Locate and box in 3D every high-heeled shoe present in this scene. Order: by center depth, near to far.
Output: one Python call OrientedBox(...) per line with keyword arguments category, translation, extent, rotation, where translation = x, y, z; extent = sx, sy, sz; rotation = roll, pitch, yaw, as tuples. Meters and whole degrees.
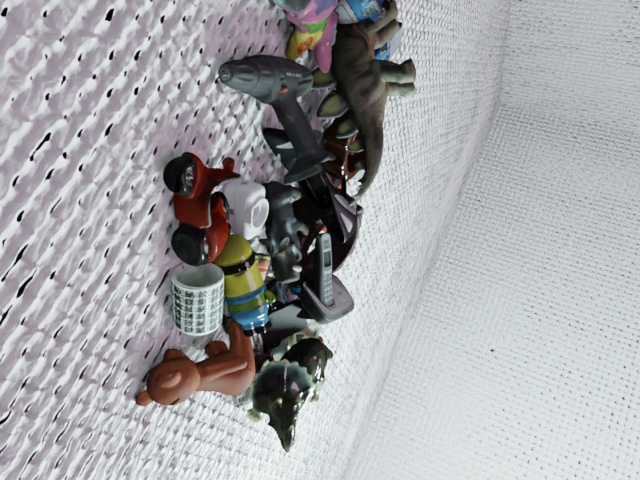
OrientedBox(category="high-heeled shoe", translation=(-0.022, -0.097, 1.004), extent=(0.248, 0.086, 0.145), rotation=(28, 57, -34))

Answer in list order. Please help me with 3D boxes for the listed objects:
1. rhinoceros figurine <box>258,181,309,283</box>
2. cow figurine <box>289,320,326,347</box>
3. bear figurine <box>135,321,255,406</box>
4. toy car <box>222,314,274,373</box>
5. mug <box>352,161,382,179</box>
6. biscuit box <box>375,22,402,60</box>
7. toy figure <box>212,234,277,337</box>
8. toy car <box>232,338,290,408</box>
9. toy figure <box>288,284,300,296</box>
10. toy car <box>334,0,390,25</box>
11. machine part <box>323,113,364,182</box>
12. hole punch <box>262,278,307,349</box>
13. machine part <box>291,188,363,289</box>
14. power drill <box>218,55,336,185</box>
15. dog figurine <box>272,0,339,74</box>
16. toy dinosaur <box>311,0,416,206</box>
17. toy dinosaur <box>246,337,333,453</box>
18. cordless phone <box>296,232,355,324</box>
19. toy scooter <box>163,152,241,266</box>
OrientedBox(category="rhinoceros figurine", translation=(-0.069, -0.015, 1.002), extent=(0.112, 0.073, 0.190), rotation=(-14, 96, -76))
OrientedBox(category="cow figurine", translation=(-0.043, 0.203, 1.306), extent=(0.127, 0.086, 0.194), rotation=(-21, 146, -28))
OrientedBox(category="bear figurine", translation=(-0.212, 0.214, 0.916), extent=(0.196, 0.132, 0.120), rotation=(10, 137, -40))
OrientedBox(category="toy car", translation=(-0.142, 0.200, 1.073), extent=(0.089, 0.053, 0.201), rotation=(-15, 135, -16))
OrientedBox(category="mug", translation=(0.088, -0.205, 1.285), extent=(0.081, 0.110, 0.107), rotation=(-60, 142, -17))
OrientedBox(category="biscuit box", translation=(0.123, -0.432, 1.231), extent=(0.203, 0.063, 0.059), rotation=(-55, 154, -35))
OrientedBox(category="toy figure", translation=(-0.128, 0.076, 0.912), extent=(0.082, 0.089, 0.180), rotation=(-21, 100, -29))
OrientedBox(category="toy car", translation=(-0.132, 0.293, 1.214), extent=(0.202, 0.056, 0.073), rotation=(-46, 147, -48))
OrientedBox(category="toy figure", translation=(-0.037, 0.110, 1.294), extent=(0.154, 0.064, 0.058), rotation=(54, 20, -70))
OrientedBox(category="toy car", translation=(0.047, -0.444, 0.965), extent=(0.103, 0.162, 0.109), rotation=(-36, 156, 17))
OrientedBox(category="machine part", translation=(0.064, -0.211, 1.116), extent=(0.179, 0.056, 0.179), rotation=(-54, 157, -34))
OrientedBox(category="hole punch", translation=(-0.102, 0.156, 1.159), extent=(0.116, 0.092, 0.142), rotation=(-27, 143, -14))
OrientedBox(category="machine part", translation=(-0.002, -0.004, 1.166), extent=(0.201, 0.087, 0.201), rotation=(-28, 143, -40))
OrientedBox(category="power drill", translation=(-0.062, -0.198, 0.874), extent=(0.207, 0.086, 0.232), rotation=(62, 30, -10))
OrientedBox(category="dog figurine", translation=(-0.028, -0.370, 0.861), extent=(0.191, 0.109, 0.219), rotation=(-52, 154, -41))
OrientedBox(category="toy dinosaur", translation=(0.077, -0.290, 0.999), extent=(0.105, 0.199, 0.471), rotation=(54, 25, -64))
OrientedBox(category="toy dinosaur", translation=(-0.042, 0.286, 1.174), extent=(0.405, 0.131, 0.192), rotation=(-48, 163, -58))
OrientedBox(category="cordless phone", translation=(0.015, 0.071, 1.112), extent=(0.146, 0.089, 0.184), rotation=(-15, 108, -62))
OrientedBox(category="toy scooter", translation=(-0.169, -0.057, 0.819), extent=(0.135, 0.075, 0.183), rotation=(-46, 143, -49))
